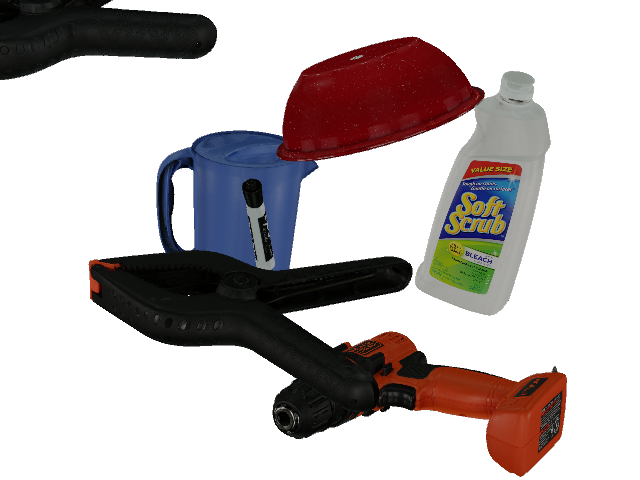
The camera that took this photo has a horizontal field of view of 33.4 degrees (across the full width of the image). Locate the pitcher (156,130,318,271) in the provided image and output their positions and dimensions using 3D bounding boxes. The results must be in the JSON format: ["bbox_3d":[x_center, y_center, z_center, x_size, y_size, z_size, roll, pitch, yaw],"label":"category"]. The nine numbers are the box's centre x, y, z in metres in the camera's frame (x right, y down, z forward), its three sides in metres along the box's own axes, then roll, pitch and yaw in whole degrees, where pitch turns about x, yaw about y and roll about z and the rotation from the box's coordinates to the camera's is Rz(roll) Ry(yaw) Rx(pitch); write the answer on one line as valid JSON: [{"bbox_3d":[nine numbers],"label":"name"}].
[{"bbox_3d":[-0.103,-0.003,1.284,0.149,0.243,0.144,19,26,29],"label":"pitcher"}]

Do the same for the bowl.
[{"bbox_3d":[0.036,-0.111,0.793,0.162,0.055,0.162,-16,15,4],"label":"bowl"}]

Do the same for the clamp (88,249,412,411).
[{"bbox_3d":[-0.044,0.037,0.684,0.210,0.036,0.164,12,26,15],"label":"clamp"}]

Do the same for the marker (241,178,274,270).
[{"bbox_3d":[-0.059,-0.015,1.019,0.020,0.020,0.121,0,-40,5],"label":"marker"}]

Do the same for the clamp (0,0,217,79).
[{"bbox_3d":[-0.157,-0.126,0.603,0.171,0.039,0.120,-10,31,-27],"label":"clamp"}]

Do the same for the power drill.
[{"bbox_3d":[0.079,0.122,0.810,0.188,0.057,0.184,11,17,30],"label":"power drill"}]

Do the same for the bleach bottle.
[{"bbox_3d":[0.162,-0.049,1.048,0.103,0.251,0.068,22,38,20],"label":"bleach bottle"}]
